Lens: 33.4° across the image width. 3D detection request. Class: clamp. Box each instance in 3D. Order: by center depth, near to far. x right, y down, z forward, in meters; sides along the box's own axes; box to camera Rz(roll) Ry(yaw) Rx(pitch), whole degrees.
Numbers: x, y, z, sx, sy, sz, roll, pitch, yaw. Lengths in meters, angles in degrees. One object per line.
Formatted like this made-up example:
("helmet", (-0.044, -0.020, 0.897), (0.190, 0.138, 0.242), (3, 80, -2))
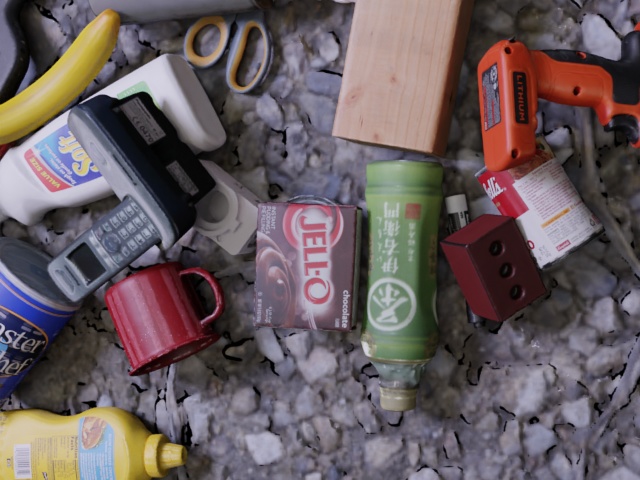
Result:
("clamp", (-0.341, -0.214, 1.057), (0.165, 0.036, 0.210), (1, 83, 16))

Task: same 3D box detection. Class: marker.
("marker", (0.132, 0.019, 0.962), (0.020, 0.020, 0.121), (-11, 89, 14))

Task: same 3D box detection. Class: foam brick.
("foam brick", (0.149, 0.024, 0.921), (0.053, 0.051, 0.078), (-32, 105, -16))

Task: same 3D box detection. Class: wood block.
("wood block", (0.080, -0.182, 0.932), (0.090, 0.090, 0.206), (11, 94, 13))

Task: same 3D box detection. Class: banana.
("banana", (-0.257, -0.143, 1.004), (0.198, 0.069, 0.037), (-36, 81, 5))

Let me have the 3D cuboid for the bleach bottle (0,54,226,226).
("bleach bottle", (-0.220, -0.077, 1.027), (0.251, 0.068, 0.102), (-28, 87, 17))

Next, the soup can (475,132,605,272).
("soup can", (0.190, -0.033, 0.921), (0.068, 0.068, 0.102), (-34, 84, 13))

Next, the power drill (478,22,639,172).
("power drill", (0.228, -0.095, 0.879), (0.187, 0.057, 0.184), (-2, 80, -14))

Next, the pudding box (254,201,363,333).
("pudding box", (-0.010, 0.023, 0.951), (0.090, 0.039, 0.113), (2, 93, 14))

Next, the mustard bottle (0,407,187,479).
("mustard bottle", (-0.221, 0.211, 1.036), (0.192, 0.058, 0.096), (-4, 85, 14))

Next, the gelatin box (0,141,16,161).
("gelatin box", (-0.363, -0.096, 1.078), (0.089, 0.030, 0.073), (38, 99, 10))

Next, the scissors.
("scissors", (-0.076, -0.240, 1.008), (0.096, 0.016, 0.202), (8, 94, 15))

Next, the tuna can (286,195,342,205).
("tuna can", (-0.006, 0.001, 0.988), (0.086, 0.033, 0.086), (0, 92, 14))

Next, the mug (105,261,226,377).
("mug", (-0.141, 0.067, 0.995), (0.117, 0.093, 0.081), (-29, 80, 23))

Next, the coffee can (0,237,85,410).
("coffee can", (-0.310, 0.083, 1.032), (0.103, 0.102, 0.140), (41, 101, 10))
